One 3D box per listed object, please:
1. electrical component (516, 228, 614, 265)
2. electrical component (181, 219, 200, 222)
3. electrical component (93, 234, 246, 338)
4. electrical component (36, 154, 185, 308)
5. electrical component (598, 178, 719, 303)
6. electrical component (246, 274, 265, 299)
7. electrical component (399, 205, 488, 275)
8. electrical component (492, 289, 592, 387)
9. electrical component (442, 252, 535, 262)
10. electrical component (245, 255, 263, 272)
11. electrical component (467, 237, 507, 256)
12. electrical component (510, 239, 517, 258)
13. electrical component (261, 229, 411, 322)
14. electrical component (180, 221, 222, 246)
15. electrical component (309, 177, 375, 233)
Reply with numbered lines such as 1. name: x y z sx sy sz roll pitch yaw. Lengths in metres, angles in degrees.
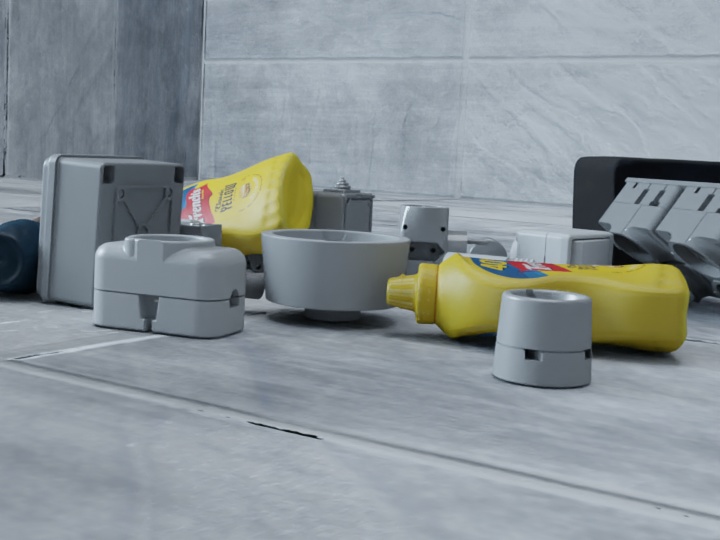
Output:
1. electrical component: 0.187 -0.004 0.952 0.061 0.061 0.096 8 8 41
2. electrical component: -0.172 -0.019 0.948 0.078 0.058 0.057 5 4 17
3. electrical component: -0.125 0.008 0.709 0.095 0.059 0.054 5 7 20
4. electrical component: -0.188 -0.031 0.820 0.056 0.108 0.109 9 8 24
5. electrical component: 0.298 -0.020 0.929 0.105 0.060 0.186 39 -5 -17
6. electrical component: -0.100 0.010 0.783 0.062 0.048 0.048 7 3 -32
7. electrical component: 0.073 -0.017 0.947 0.079 0.077 0.043 3 6 2
8. electrical component: 0.104 0.037 0.605 0.055 0.047 0.055 3 6 0
9. electrical component: 0.109 0.010 0.869 0.081 0.043 0.043 5 7 22
10. electrical component: -0.097 -0.022 1.080 0.081 0.042 0.064 -1 11 -28
11. electrical component: 0.130 -0.014 1.120 0.040 0.040 0.078 3 6 1
12. electrical component: 0.183 -0.013 1.072 0.055 0.055 0.047 -1 4 -33
13. electrical component: -0.019 0.005 0.780 0.108 0.060 0.108 3 6 0
14. electrical component: -0.143 -0.011 0.888 0.066 0.055 0.048 5 7 20
15. electrical component: -0.027 -0.042 1.039 0.061 0.096 0.062 6 7 28
